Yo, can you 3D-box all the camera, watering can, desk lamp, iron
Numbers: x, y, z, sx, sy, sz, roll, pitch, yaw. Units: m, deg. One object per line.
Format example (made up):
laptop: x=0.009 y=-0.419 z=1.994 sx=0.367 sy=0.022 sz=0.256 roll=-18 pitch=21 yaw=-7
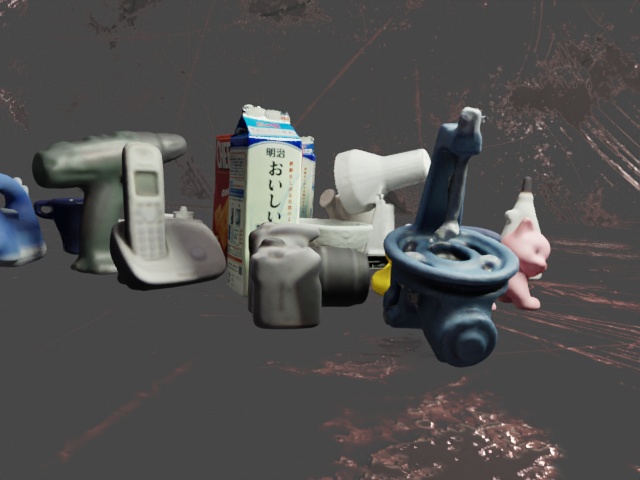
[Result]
camera: x=-0.012 y=0.034 z=0.637 sx=0.137 sy=0.101 sz=0.143 roll=2 pitch=7 yaw=-9
watering can: x=0.076 y=-0.073 z=1.210 sx=0.100 sy=0.194 sz=0.173 roll=6 pitch=7 yaw=26
desk lamp: x=0.127 y=-0.064 z=1.068 sx=0.202 sy=0.213 sz=0.118 roll=6 pitch=7 yaw=23
iron: x=-0.483 y=-0.038 z=0.868 sx=0.118 sy=0.141 sz=0.258 roll=2 pitch=6 yaw=-6

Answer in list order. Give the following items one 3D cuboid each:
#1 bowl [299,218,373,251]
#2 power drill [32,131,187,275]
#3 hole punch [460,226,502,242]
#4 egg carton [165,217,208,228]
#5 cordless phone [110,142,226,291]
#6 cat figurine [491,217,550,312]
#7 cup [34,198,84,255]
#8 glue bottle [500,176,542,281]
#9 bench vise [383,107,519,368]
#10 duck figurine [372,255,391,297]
bowl: x=0.009 y=0.004 z=1.033 sx=0.167 sy=0.075 sz=0.167 roll=3 pitch=6 yaw=0
power drill: x=-0.299 y=-0.059 z=0.844 sx=0.075 sy=0.208 sz=0.230 roll=9 pitch=9 yaw=41
hole punch: x=0.236 y=0.021 z=0.916 sx=0.108 sy=0.091 sz=0.101 roll=6 pitch=7 yaw=23
egg carton: x=-0.265 y=-0.002 z=0.976 sx=0.150 sy=0.069 sz=0.107 roll=6 pitch=7 yaw=21
cordless phone: x=-0.197 y=-0.031 z=0.750 sx=0.093 sy=0.185 sz=0.148 roll=9 pitch=9 yaw=40
cat figurine: x=0.244 y=0.028 z=0.739 sx=0.128 sy=0.118 sz=0.067 roll=1 pitch=7 yaw=-21
cup: x=-0.422 y=-0.023 z=0.971 sx=0.118 sy=0.095 sz=0.091 roll=2 pitch=7 yaw=-12
glue bottle: x=0.340 y=-0.020 z=0.963 sx=0.078 sy=0.173 sz=0.037 roll=3 pitch=7 yaw=0
bench vise: x=0.103 y=-0.010 z=0.550 sx=0.122 sy=0.220 sz=0.206 roll=0 pitch=7 yaw=-25
duck figurine: x=0.111 y=0.031 z=0.784 sx=0.077 sy=0.086 sz=0.104 roll=3 pitch=6 yaw=0
